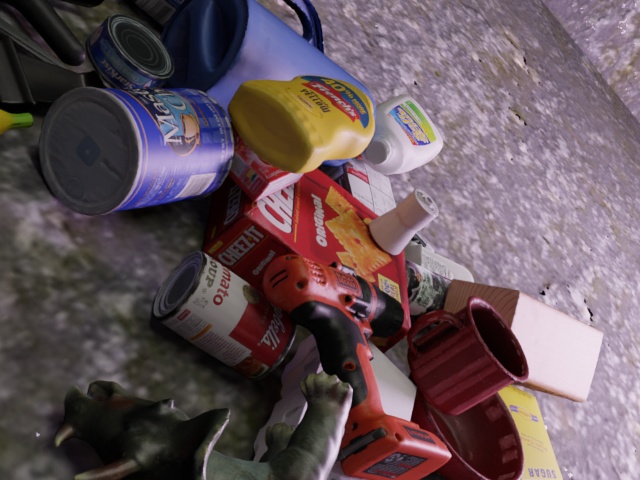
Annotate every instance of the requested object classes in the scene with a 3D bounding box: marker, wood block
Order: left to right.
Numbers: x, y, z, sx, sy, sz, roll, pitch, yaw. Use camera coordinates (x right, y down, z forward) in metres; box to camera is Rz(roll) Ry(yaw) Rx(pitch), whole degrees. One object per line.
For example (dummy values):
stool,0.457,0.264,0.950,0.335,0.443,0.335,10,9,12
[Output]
marker,0.114,-0.004,1.316,0.121,0.020,0.020,47,27,-7
wood block,0.230,0.118,1.218,0.205,0.091,0.090,24,80,-47

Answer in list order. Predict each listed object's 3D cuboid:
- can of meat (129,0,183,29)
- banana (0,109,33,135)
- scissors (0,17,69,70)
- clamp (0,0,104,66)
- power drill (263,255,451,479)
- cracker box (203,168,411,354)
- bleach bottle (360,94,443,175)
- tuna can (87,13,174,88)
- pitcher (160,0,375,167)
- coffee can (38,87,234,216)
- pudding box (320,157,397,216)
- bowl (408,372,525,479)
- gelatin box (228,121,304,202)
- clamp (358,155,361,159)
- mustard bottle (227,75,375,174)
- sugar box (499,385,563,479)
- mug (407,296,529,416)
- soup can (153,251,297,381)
can of meat,-0.169,-0.280,1.186,0.083,0.058,0.102,38,30,-30
banana,-0.313,-0.135,0.809,0.197,0.037,0.069,42,25,-14
scissors,-0.307,-0.196,0.916,0.201,0.016,0.096,44,29,-13
clamp,-0.275,-0.245,0.998,0.171,0.039,0.120,40,28,-20
power drill,0.040,0.107,0.888,0.184,0.057,0.188,22,37,-51
cracker box,-0.007,0.001,1.066,0.213,0.072,0.164,37,30,-24
bleach bottle,0.094,-0.122,1.332,0.102,0.068,0.250,55,18,-4
tuna can,-0.187,-0.183,1.061,0.086,0.034,0.086,36,30,-26
pitcher,-0.046,-0.178,1.158,0.242,0.149,0.145,25,36,-46
coffee can,-0.153,-0.078,0.908,0.103,0.103,0.140,56,27,11
pudding box,0.050,-0.045,1.248,0.089,0.039,0.113,30,35,-36
bowl,0.132,0.186,1.068,0.162,0.055,0.162,37,30,-26
gelatin box,-0.056,-0.080,0.992,0.073,0.030,0.089,46,32,9
clamp,-0.007,-0.189,1.336,0.164,0.036,0.210,7,52,-59
mustard bottle,0.000,-0.116,1.014,0.096,0.058,0.191,42,28,15
sugar box,0.215,0.237,1.142,0.093,0.048,0.176,27,34,-37
mug,0.129,0.107,1.000,0.117,0.082,0.093,38,28,-33
soup can,-0.079,0.063,0.886,0.102,0.069,0.068,37,30,-24
